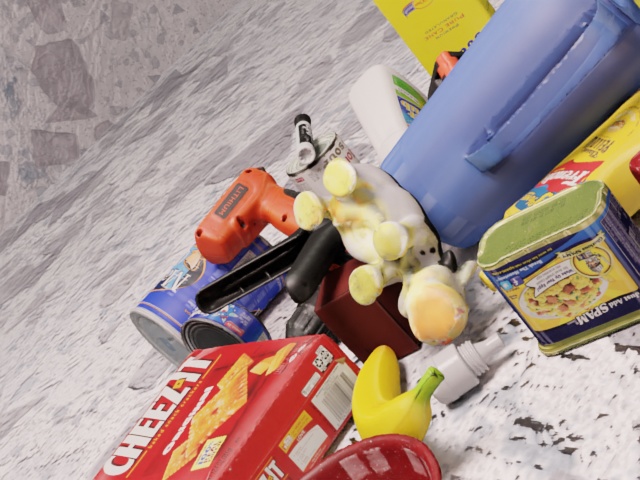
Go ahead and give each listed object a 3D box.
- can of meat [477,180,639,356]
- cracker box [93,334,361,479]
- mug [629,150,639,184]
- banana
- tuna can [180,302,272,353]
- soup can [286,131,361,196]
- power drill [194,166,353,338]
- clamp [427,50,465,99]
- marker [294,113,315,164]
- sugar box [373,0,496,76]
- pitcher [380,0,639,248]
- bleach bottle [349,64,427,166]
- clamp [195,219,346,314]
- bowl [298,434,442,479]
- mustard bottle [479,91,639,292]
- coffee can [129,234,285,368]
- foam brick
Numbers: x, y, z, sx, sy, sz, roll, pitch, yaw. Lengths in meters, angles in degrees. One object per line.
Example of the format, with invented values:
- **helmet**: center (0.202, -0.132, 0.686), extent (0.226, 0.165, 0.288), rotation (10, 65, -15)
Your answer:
- **can of meat**: center (0.167, 0.018, 0.706), extent (0.102, 0.084, 0.057), rotation (-28, 23, 32)
- **cracker box**: center (-0.080, 0.161, 0.878), extent (0.214, 0.072, 0.164), rotation (-13, 33, 54)
- **mug**: center (0.254, -0.044, 0.668), extent (0.081, 0.093, 0.117), rotation (-43, 15, 8)
- **banana**: center (0.051, 0.116, 0.754), extent (0.069, 0.037, 0.198), rotation (-54, 6, -5)
- **tuna can**: center (-0.088, 0.095, 1.012), extent (0.086, 0.086, 0.033), rotation (-18, 28, 48)
- **soup can**: center (0.021, -0.053, 1.100), extent (0.068, 0.102, 0.068), rotation (-35, 20, 15)
- **power drill**: center (-0.026, 0.012, 1.012), extent (0.188, 0.057, 0.184), rotation (21, 59, 32)
- **clamp**: center (0.141, -0.123, 0.991), extent (0.120, 0.171, 0.039), rotation (-46, 55, 20)
- **marker**: center (-0.016, -0.106, 1.095), extent (0.020, 0.020, 0.121), rotation (-37, 20, 12)
- **sugar box**: center (0.139, -0.225, 1.135), extent (0.093, 0.176, 0.048), rotation (-32, 19, 27)
- **pitcher**: center (0.158, -0.107, 0.864), extent (0.243, 0.149, 0.145), rotation (-50, 50, 23)
- **bleach bottle**: center (0.092, -0.098, 1.098), extent (0.068, 0.102, 0.251), rotation (-46, 24, 16)
- **clamp**: center (-0.006, 0.001, 0.924), extent (0.165, 0.036, 0.209), rotation (-14, 21, 49)
- **bowl**: center (0.021, 0.195, 0.642), extent (0.162, 0.055, 0.162), rotation (-36, 20, 15)
- **mustard bottle**: center (0.195, -0.030, 0.794), extent (0.191, 0.058, 0.096), rotation (-42, 18, 0)
- **coffee can**: center (-0.113, 0.059, 1.110), extent (0.140, 0.102, 0.103), rotation (-49, 21, -22)
- **foam brick**: center (0.041, 0.057, 0.866), extent (0.053, 0.078, 0.051), rotation (-30, 24, 29)
